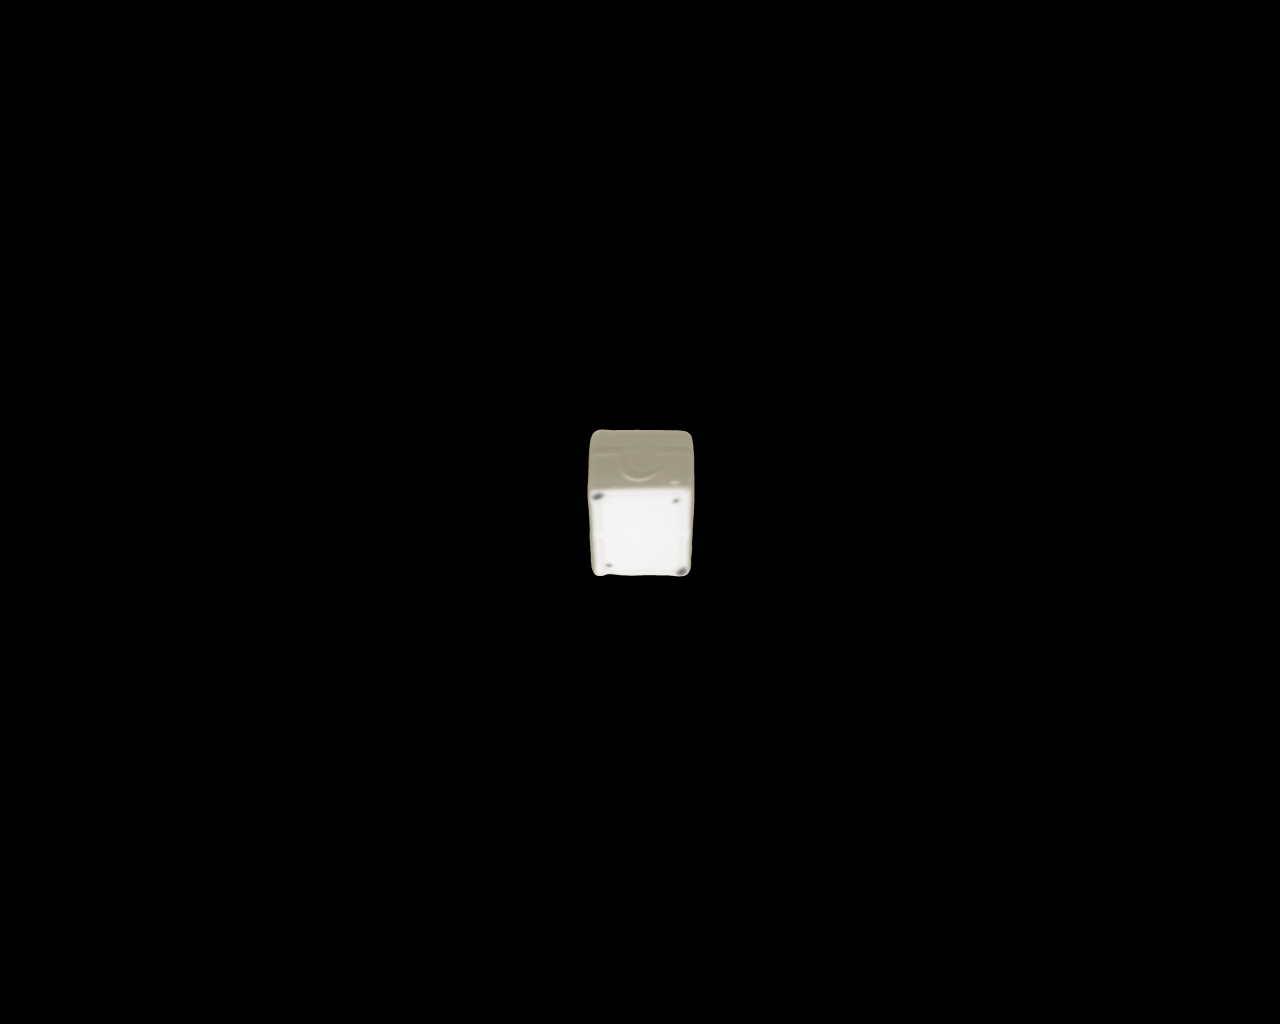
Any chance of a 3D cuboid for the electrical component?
[{"bbox_3d":[0.001,-0.003,0.650,0.062,0.061,0.096,0,-43,0],"label":"electrical component"}]
